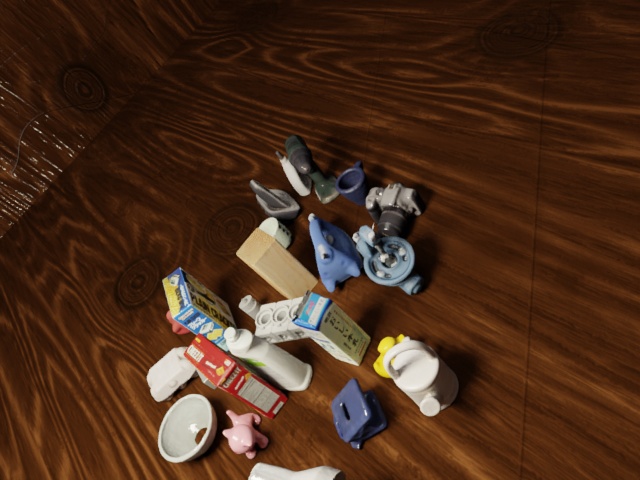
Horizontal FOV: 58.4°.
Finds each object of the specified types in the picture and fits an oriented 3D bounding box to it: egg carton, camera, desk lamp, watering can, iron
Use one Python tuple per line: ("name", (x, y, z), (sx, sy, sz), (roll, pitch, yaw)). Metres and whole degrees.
("egg carton", (-0.403, 0.368, 1.570), (0.150, 0.070, 0.107), (-42, 42, 1))
("camera", (0.177, -0.072, 1.473), (0.142, 0.101, 0.137), (2, 58, 38))
("desk lamp", (-0.025, 0.487, 1.079), (0.202, 0.214, 0.118), (-1, 56, 37))
("watering can", (0.195, 0.259, 1.115), (0.101, 0.195, 0.172), (-45, 42, -3))
("iron", (0.014, 0.005, 1.501), (0.118, 0.142, 0.257), (-33, 43, 11))

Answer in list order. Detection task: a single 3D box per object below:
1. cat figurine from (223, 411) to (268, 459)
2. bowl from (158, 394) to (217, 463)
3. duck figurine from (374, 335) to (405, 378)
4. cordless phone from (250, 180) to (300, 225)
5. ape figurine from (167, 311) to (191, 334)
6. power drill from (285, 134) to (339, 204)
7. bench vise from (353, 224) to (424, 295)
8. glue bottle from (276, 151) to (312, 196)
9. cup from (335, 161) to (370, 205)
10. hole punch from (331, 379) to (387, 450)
("cat figurine", (-0.178, 0.440, 1.304), (0.067, 0.118, 0.127), (-41, 42, 2))
("bowl", (-0.312, 0.472, 1.411), (0.167, 0.075, 0.167), (-20, 46, 23))
("duck figurine", (0.154, 0.245, 1.239), (0.104, 0.086, 0.077), (-38, 42, 5))
("cordless phone", (-0.154, -0.136, 1.711), (0.094, 0.186, 0.147), (-44, 42, -2))
("ape figurine", (-0.410, 0.231, 1.671), (0.075, 0.092, 0.078), (14, 66, 43))
("power drill", (-0.024, -0.205, 1.652), (0.075, 0.209, 0.229), (-36, 42, 7))
("bench vise", (0.126, 0.031, 1.337), (0.206, 0.220, 0.121), (15, 67, 43))
("glue bottle", (-0.082, -0.212, 1.729), (0.037, 0.174, 0.078), (-16, 48, 27))
("cup", (0.107, -0.152, 1.596), (0.091, 0.095, 0.118), (3, 58, 38))
("hole punch", (0.071, 0.364, 1.200), (0.101, 0.091, 0.108), (-35, 42, 8))
